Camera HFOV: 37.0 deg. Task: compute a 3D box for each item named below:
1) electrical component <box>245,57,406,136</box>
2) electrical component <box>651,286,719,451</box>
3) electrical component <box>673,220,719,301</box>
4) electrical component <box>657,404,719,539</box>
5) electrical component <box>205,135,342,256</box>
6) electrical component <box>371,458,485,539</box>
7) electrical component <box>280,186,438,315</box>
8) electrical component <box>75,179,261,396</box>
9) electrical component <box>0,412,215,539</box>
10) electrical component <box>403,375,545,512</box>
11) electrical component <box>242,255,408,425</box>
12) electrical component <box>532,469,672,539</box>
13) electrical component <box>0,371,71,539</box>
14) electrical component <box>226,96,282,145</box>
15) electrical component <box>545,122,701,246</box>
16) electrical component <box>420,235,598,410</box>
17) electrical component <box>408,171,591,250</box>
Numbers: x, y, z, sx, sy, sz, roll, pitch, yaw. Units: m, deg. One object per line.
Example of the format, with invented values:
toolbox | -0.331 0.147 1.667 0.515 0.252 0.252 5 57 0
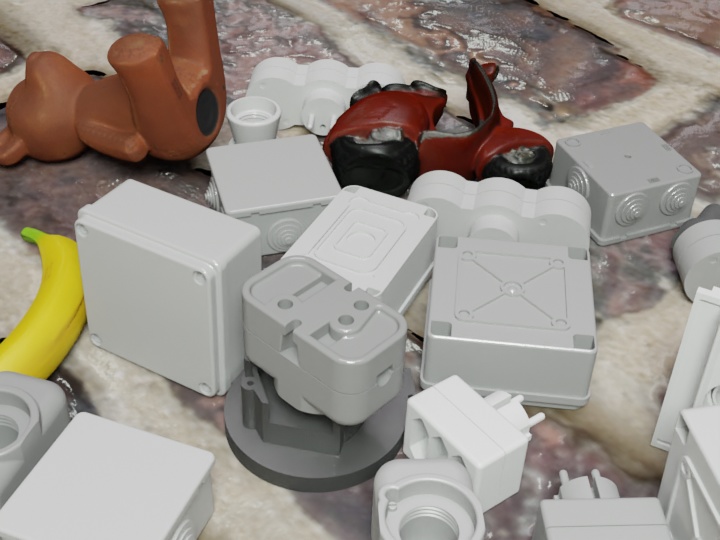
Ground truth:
electrical component | -0.030 -0.141 0.924 0.138 0.052 0.073 4 39 2
electrical component | 0.226 0.064 0.631 0.079 0.121 0.063 19 40 20
electrical component | 0.297 0.007 0.757 0.138 0.052 0.073 1 40 -1
electrical component | 0.199 0.140 0.549 0.056 0.108 0.108 -7 40 -6
electrical component | -0.066 -0.056 0.822 0.100 0.048 0.099 -9 41 -13
electrical component | 0.036 0.148 0.569 0.054 0.059 0.095 -1 39 -3
electrical component | 0.000 0.000 0.750 0.078 0.057 0.113 18 42 19
electrical component | -0.121 0.011 0.692 0.109 0.108 0.056 21 40 21
electrical component | -0.136 0.134 0.588 0.100 0.048 0.099 15 41 15
electrical component | 0.076 0.097 0.644 0.077 0.047 0.066 -23 45 -29
electrical component | -0.022 0.043 0.619 0.095 0.059 0.054 32 47 31
electrical component | 0.128 0.140 0.593 0.066 0.047 0.076 0 39 -3
electrical component | -0.207 0.106 0.612 0.054 0.059 0.095 12 41 12
electrical component | -0.086 -0.107 0.878 0.045 0.055 0.045 1 40 -1
electrical component | 0.208 -0.071 0.852 0.100 0.048 0.099 -13 42 -18
electrical component | 0.098 0.033 0.715 0.109 0.056 0.108 5 40 4
electrical component | 0.099 -0.027 0.791 0.138 0.052 0.073 8 40 8
